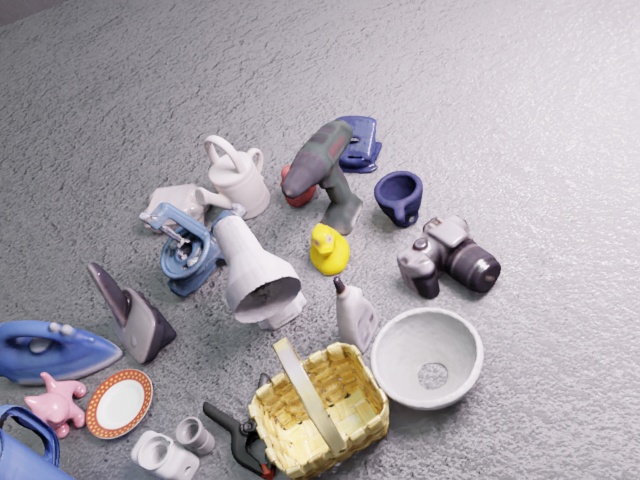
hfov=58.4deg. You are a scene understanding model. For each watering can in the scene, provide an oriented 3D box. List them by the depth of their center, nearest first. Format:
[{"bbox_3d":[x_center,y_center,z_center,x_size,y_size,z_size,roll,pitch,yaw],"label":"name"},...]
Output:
[{"bbox_3d":[-0.187,-0.135,1.207,0.100,0.194,0.173,3,52,24],"label":"watering can"}]

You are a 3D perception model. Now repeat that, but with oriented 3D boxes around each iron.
[{"bbox_3d":[-0.520,0.193,1.090,0.257,0.142,0.118,-8,49,15],"label":"iron"}]

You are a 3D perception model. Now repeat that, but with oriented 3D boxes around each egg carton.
[{"bbox_3d":[-0.323,-0.070,1.290,0.150,0.070,0.107,-7,49,16],"label":"egg carton"}]

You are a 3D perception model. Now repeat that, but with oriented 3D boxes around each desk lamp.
[{"bbox_3d":[-0.106,0.068,0.986,0.118,0.214,0.202,-31,47,-6],"label":"desk lamp"}]

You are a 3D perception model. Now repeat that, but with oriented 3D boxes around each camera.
[{"bbox_3d":[0.222,0.034,0.965,0.143,0.101,0.136,-38,48,-13],"label":"camera"}]

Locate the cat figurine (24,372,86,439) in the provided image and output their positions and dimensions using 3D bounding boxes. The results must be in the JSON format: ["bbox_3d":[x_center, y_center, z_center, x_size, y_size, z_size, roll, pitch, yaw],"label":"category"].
[{"bbox_3d":[-0.467,0.288,1.004,0.067,0.118,0.127,-28,47,-4],"label":"cat figurine"}]

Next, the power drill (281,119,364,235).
[{"bbox_3d":[0.013,-0.109,1.096,0.075,0.209,0.230,6,54,26],"label":"power drill"}]

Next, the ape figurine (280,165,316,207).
[{"bbox_3d":[-0.054,-0.122,1.214,0.077,0.092,0.076,14,57,31],"label":"ape figurine"}]

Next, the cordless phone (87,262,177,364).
[{"bbox_3d":[-0.360,0.130,1.052,0.094,0.185,0.147,-44,49,-17],"label":"cordless phone"}]

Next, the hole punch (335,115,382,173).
[{"bbox_3d":[0.074,-0.207,1.238,0.108,0.091,0.101,5,53,25],"label":"hole punch"}]

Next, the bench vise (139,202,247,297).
[{"bbox_3d":[-0.247,-0.018,1.111,0.121,0.220,0.208,17,59,32],"label":"bench vise"}]

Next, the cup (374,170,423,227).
[{"bbox_3d":[0.155,-0.059,1.076,0.091,0.095,0.117,-10,48,14],"label":"cup"}]

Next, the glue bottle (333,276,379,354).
[{"bbox_3d":[0.050,0.110,0.917,0.037,0.173,0.078,13,57,30],"label":"glue bottle"}]

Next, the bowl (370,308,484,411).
[{"bbox_3d":[0.165,0.190,0.871,0.167,0.075,0.167,-11,48,13],"label":"bowl"}]

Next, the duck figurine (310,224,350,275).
[{"bbox_3d":[0.010,0.004,1.085,0.077,0.086,0.104,-18,47,7],"label":"duck figurine"}]
